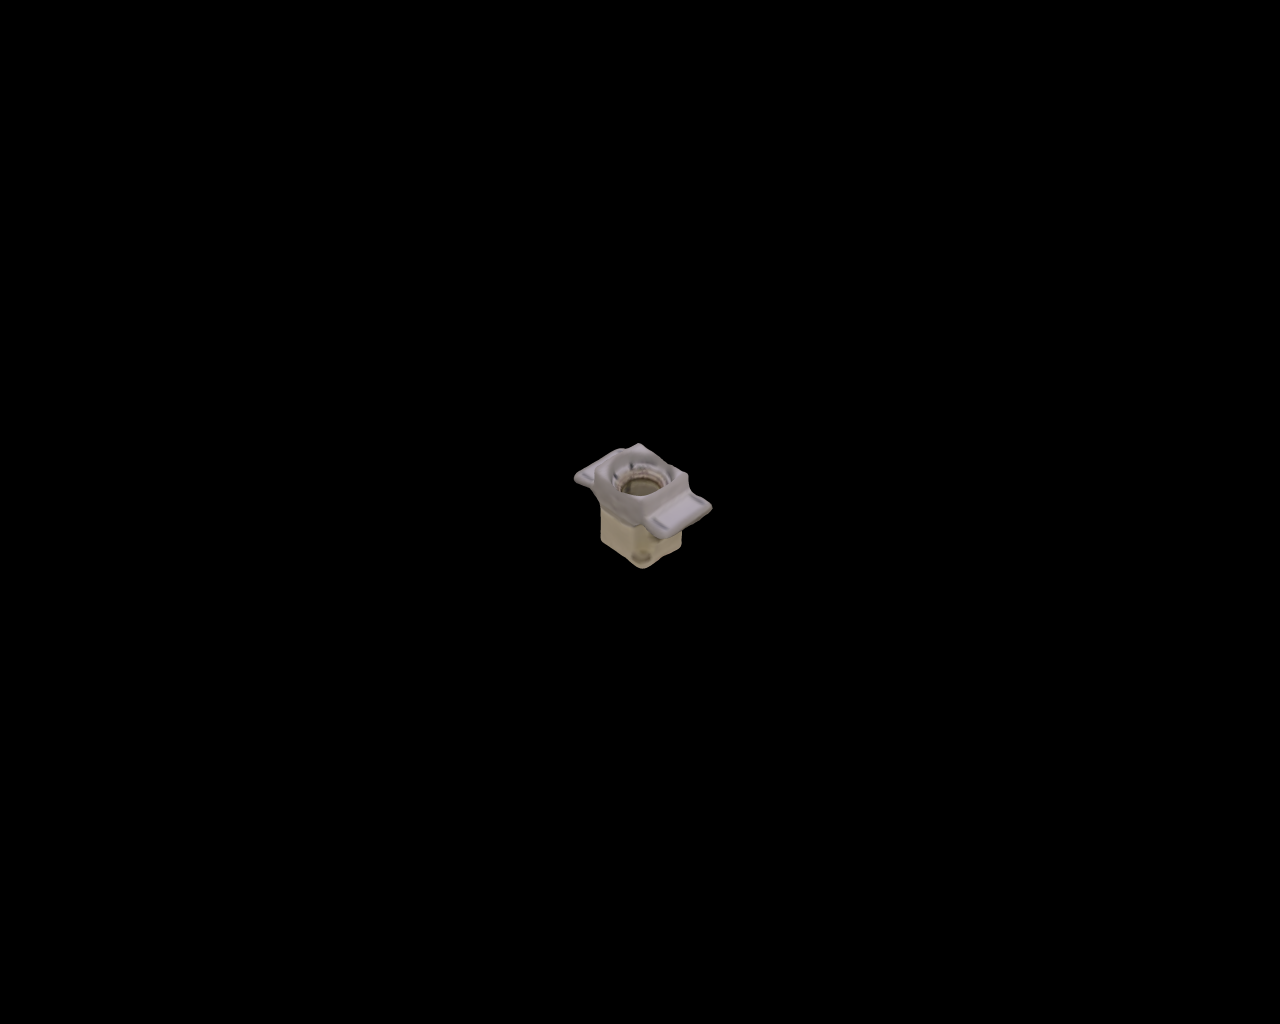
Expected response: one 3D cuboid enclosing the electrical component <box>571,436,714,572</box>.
[{"bbox_3d":[0.001,-0.003,0.650,0.042,0.063,0.081,-31,49,-31],"label":"electrical component"}]
